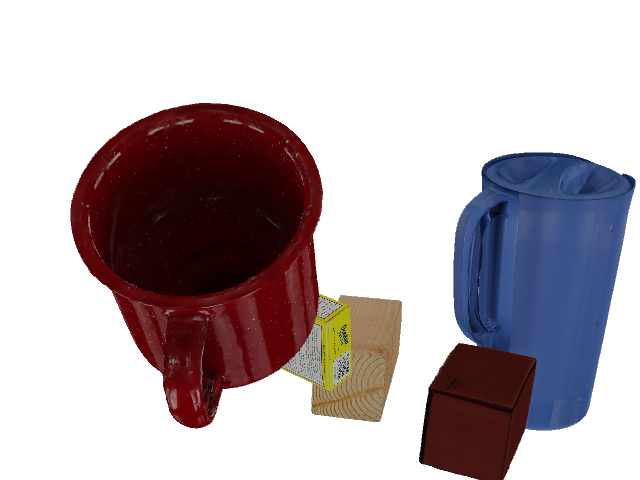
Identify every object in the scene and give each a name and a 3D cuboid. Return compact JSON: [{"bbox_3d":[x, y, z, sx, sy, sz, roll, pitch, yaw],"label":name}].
[{"bbox_3d":[0.051,0.151,1.413,0.091,0.090,0.206,5,18,8],"label":"wood block"},{"bbox_3d":[-0.043,0.017,0.416,0.093,0.117,0.081,-1,-34,3],"label":"mug"},{"bbox_3d":[0.197,0.049,0.978,0.149,0.243,0.145,6,22,9],"label":"pitcher"},{"bbox_3d":[0.097,0.104,0.656,0.053,0.051,0.078,11,20,19],"label":"foam brick"},{"bbox_3d":[-0.047,0.087,1.153,0.176,0.093,0.048,23,38,35],"label":"sugar box"}]
